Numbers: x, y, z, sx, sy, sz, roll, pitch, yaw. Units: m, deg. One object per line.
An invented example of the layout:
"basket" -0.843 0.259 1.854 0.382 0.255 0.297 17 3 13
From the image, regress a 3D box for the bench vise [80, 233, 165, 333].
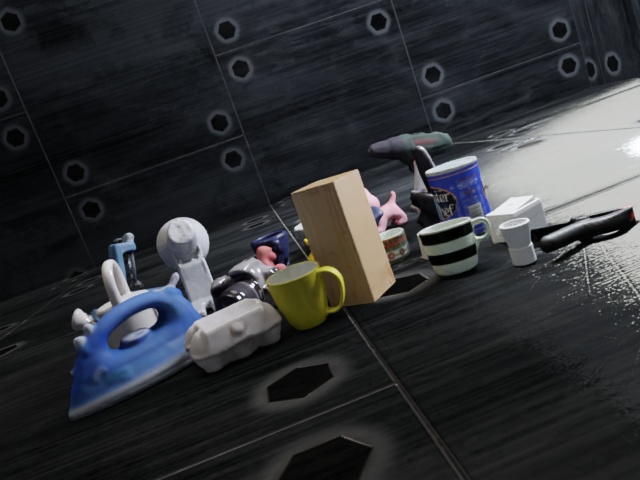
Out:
"bench vise" -0.398 0.106 1.178 0.121 0.220 0.208 -14 12 27

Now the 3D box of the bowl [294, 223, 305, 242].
"bowl" 0.021 -0.024 1.490 0.167 0.075 0.167 -19 10 4

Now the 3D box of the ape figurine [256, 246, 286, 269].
"ape figurine" -0.112 0.056 1.267 0.076 0.092 0.077 -22 10 -11

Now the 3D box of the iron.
"iron" -0.304 0.162 0.927 0.259 0.141 0.118 -27 13 -37

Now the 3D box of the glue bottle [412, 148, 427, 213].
"glue bottle" 0.255 -0.140 1.385 0.078 0.173 0.037 -18 11 10

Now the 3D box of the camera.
"camera" -0.155 0.101 1.087 0.142 0.101 0.137 -15 11 26

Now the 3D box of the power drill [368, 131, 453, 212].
"power drill" 0.259 -0.188 1.530 0.230 0.208 0.075 -22 11 -13

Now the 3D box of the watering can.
"watering can" -0.364 0.132 1.053 0.173 0.194 0.100 -25 11 -25

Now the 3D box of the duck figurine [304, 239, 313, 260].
"duck figurine" 0.012 0.005 1.324 0.104 0.086 0.077 -21 10 -7

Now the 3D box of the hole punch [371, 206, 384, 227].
"hole punch" 0.099 -0.019 1.269 0.101 0.091 0.108 -21 10 -8

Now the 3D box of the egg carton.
"egg carton" -0.136 0.147 0.900 0.150 0.069 0.107 -24 11 -21

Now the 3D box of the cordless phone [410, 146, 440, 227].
"cordless phone" 0.246 -0.126 1.294 0.094 0.185 0.147 -21 10 -6

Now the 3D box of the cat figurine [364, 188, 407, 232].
"cat figurine" 0.142 -0.079 1.430 0.128 0.118 0.067 -23 11 -16

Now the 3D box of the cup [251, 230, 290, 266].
"cup" -0.104 0.035 1.358 0.092 0.095 0.117 -23 11 -17

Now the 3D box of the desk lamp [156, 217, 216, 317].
"desk lamp" -0.282 0.052 1.264 0.118 0.214 0.203 -22 11 -15
